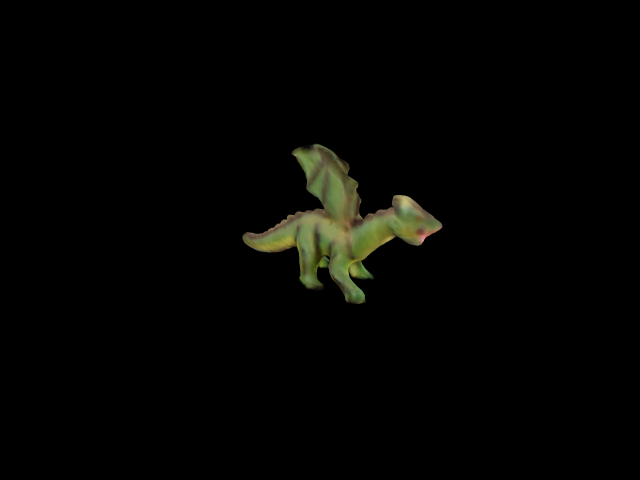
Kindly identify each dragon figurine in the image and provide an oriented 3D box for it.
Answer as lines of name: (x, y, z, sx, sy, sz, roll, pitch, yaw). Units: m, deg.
dragon figurine: (0.003, -0.043, 0.850, 0.412, 0.238, 0.124, 17, 29, 33)
